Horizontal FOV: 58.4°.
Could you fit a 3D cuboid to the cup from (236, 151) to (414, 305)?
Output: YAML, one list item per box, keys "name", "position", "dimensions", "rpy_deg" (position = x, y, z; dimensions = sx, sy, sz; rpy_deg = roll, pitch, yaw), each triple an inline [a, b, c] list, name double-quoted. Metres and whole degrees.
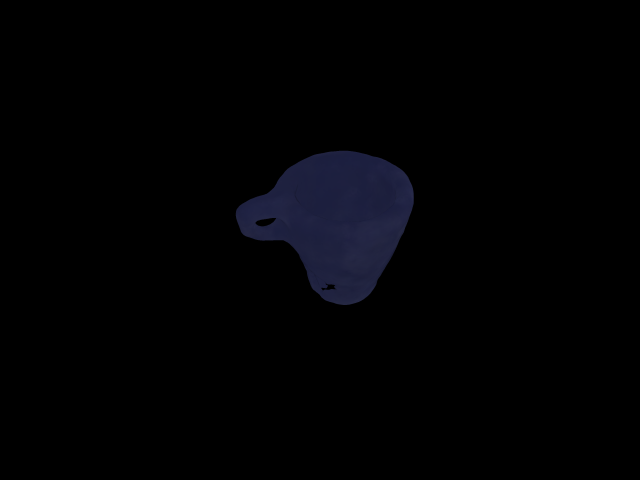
- name: "cup"
  position: [0.004, 0.001, 0.400]
  dimensions: [0.118, 0.095, 0.091]
  rpy_deg: [-10, 43, -11]
